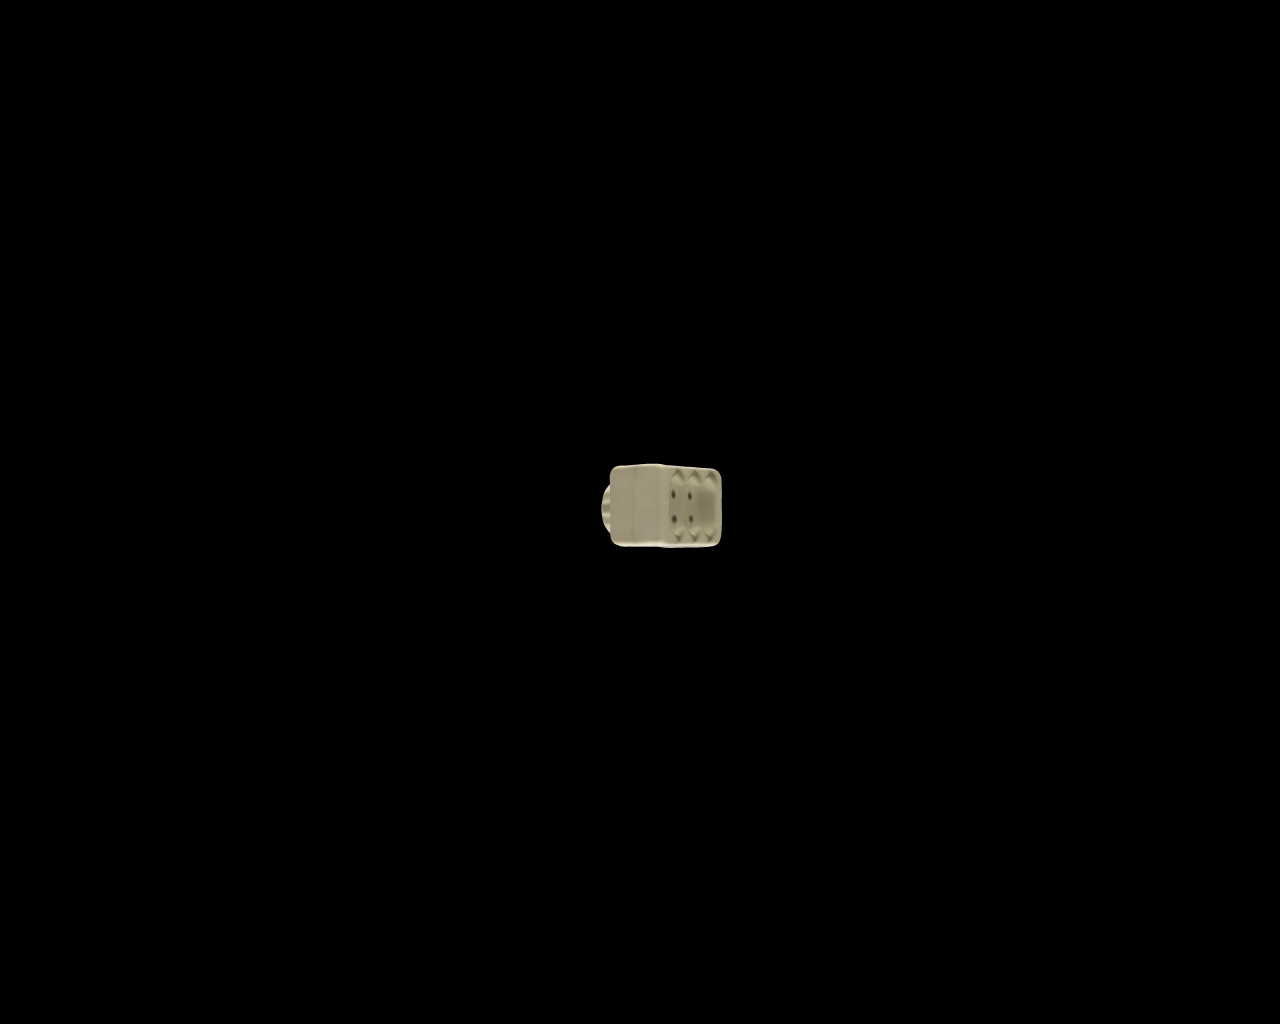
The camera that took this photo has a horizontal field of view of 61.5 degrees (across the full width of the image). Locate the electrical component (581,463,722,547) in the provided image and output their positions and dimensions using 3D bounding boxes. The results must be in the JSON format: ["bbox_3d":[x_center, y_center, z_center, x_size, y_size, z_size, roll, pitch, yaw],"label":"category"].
[{"bbox_3d":[0.001,-0.003,0.650,0.077,0.047,0.066,-2,-3,36],"label":"electrical component"}]
